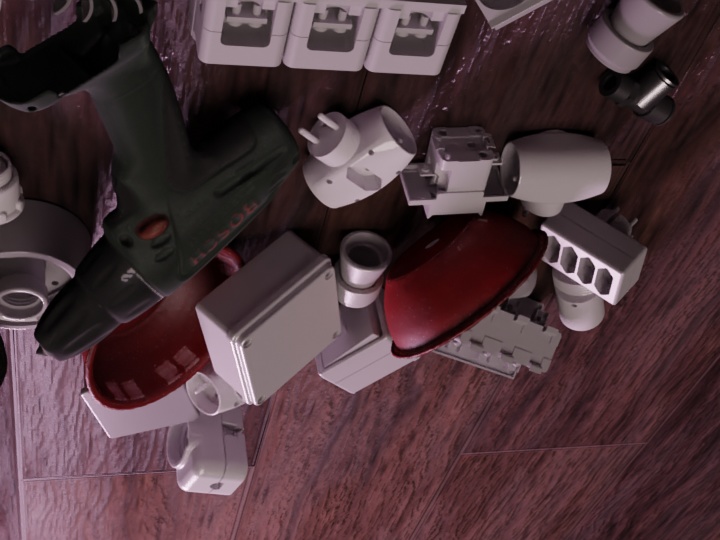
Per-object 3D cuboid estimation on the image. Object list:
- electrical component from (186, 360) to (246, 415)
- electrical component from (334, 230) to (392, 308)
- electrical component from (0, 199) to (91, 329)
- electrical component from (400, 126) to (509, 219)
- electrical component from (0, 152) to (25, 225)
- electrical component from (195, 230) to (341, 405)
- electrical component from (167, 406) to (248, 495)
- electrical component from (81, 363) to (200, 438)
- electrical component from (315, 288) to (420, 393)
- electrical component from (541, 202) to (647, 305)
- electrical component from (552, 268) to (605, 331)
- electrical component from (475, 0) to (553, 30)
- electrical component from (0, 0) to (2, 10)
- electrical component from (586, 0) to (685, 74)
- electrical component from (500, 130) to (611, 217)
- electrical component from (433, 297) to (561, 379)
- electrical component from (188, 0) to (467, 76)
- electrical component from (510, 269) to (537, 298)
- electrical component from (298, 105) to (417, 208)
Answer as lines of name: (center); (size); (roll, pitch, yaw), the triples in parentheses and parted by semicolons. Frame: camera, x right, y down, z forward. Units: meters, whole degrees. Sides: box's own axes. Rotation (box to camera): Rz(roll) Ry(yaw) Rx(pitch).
electrical component: (-0.118, 0.079, 0.972); (0.044, 0.077, 0.079); (5, 114, 39)
electrical component: (0.000, 0.000, 0.915); (0.045, 0.045, 0.055); (-1, 142, -15)
electrical component: (-0.261, 0.003, 0.827); (0.108, 0.060, 0.108); (-8, 143, -6)
electrical component: (0.075, -0.078, 0.838); (0.081, 0.042, 0.063); (-4, 139, -12)
electrical component: (-0.261, -0.065, 0.753); (0.048, 0.048, 0.062); (-2, 136, -14)
electrical component: (-0.074, 0.041, 0.899); (0.109, 0.056, 0.108); (-40, 151, -23)
electrical component: (-0.151, 0.167, 1.049); (0.059, 0.095, 0.053); (12, 137, -30)
electrical component: (-0.202, 0.106, 0.992); (0.100, 0.048, 0.099); (-12, 144, -1)
electrical component: (-0.004, 0.066, 0.986); (0.096, 0.061, 0.061); (-31, 140, 23)
electrical component: (0.209, -0.027, 0.926); (0.076, 0.083, 0.047); (-43, 153, -25)
electrical component: (0.204, 0.018, 1.000); (0.043, 0.043, 0.081); (-17, 144, 5)
electrical component: (0.084, -0.194, 0.667); (0.042, 0.063, 0.081); (-25, 142, 17)
electrical component: (-0.253, -0.167, 0.604); (0.108, 0.060, 0.108); (-8, 144, -6)
electrical component: (0.190, -0.170, 0.746); (0.045, 0.045, 0.055); (11, 138, -28)
electrical component: (0.152, -0.070, 0.867); (0.077, 0.044, 0.079); (-2, 142, -13)
electrical component: (0.124, 0.055, 1.000); (0.121, 0.063, 0.078); (21, 92, -36)
electrical component: (-0.024, -0.167, 0.648); (0.150, 0.089, 0.061); (0, 142, -17)
electrical component: (0.139, 0.006, 0.966); (0.048, 0.048, 0.062); (-24, 149, 15)
electrical component: (-0.012, -0.091, 0.792); (0.077, 0.043, 0.079); (-33, 140, 25)
